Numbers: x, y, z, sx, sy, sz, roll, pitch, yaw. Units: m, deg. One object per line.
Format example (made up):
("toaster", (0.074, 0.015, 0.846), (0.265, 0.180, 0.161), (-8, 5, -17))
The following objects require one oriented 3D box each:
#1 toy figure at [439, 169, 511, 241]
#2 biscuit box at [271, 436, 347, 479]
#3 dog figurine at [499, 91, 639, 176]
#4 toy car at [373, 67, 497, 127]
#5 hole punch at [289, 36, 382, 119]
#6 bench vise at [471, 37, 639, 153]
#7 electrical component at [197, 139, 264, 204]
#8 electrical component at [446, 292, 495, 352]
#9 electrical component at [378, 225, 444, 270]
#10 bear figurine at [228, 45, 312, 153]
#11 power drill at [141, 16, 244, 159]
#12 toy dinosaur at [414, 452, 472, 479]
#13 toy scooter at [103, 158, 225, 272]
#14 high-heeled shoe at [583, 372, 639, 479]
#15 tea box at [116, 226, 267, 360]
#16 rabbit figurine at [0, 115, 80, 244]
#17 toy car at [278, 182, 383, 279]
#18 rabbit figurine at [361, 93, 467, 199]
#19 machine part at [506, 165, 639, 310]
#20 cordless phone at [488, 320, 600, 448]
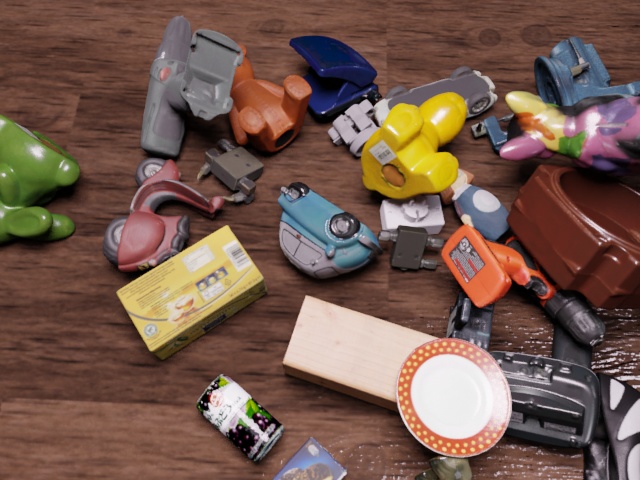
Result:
("toy figure", (0.216, -0.064, 0.791), (0.154, 0.057, 0.064), (48, 36, 18))
("biscuit box", (-0.057, 0.324, 0.620), (0.059, 0.062, 0.203), (41, 72, 16))
("dog figurine", (0.343, -0.138, 0.674), (0.219, 0.191, 0.108), (3, 96, -4))
("toy car", (0.183, -0.217, 0.852), (0.202, 0.056, 0.073), (-19, 63, -10))
("hole punch", (0.020, -0.268, 0.839), (0.116, 0.092, 0.142), (-27, 51, -14))
("bench vise", (0.358, -0.187, 0.816), (0.241, 0.128, 0.223), (-19, 78, 13))
("electrical component", (-0.133, -0.101, 0.804), (0.102, 0.045, 0.078), (36, 43, 10))
("electrical component", (0.192, 0.106, 0.685), (0.048, 0.119, 0.075), (13, 66, 6))
("electrical component", (0.124, 0.012, 0.755), (0.094, 0.063, 0.021), (8, 25, -8))
("bear figurine", (-0.110, -0.230, 0.812), (0.120, 0.132, 0.196), (-36, 79, -11))
("power drill", (-0.194, -0.237, 0.773), (0.086, 0.207, 0.232), (15, 84, -41))
("toy dinosaur", (0.156, 0.338, 0.573), (0.472, 0.105, 0.199), (-25, 60, 0))
("toy scooter", (-0.213, -0.031, 0.757), (0.135, 0.075, 0.184), (13, 63, 3))
("high-heeled shoe", (0.319, 0.275, 0.643), (0.249, 0.086, 0.145), (-30, 69, -18))
("tea box", (-0.167, 0.070, 0.718), (0.170, 0.068, 0.098), (-31, 71, -12))
("rabbit figurine", (-0.421, -0.060, 0.760), (0.159, 0.121, 0.170), (36, 89, 5))
("toy car", (-0.002, -0.002, 0.736), (0.162, 0.109, 0.103), (33, 88, 21))
("rabbit figurine", (0.143, -0.133, 0.754), (0.122, 0.162, 0.173), (41, 66, -1))
("machine part", (0.368, -0.010, 0.699), (0.201, 0.087, 0.202), (2, 42, -25))
("cordless phone", (0.281, 0.162, 0.693), (0.147, 0.088, 0.184), (5, 44, 25))
